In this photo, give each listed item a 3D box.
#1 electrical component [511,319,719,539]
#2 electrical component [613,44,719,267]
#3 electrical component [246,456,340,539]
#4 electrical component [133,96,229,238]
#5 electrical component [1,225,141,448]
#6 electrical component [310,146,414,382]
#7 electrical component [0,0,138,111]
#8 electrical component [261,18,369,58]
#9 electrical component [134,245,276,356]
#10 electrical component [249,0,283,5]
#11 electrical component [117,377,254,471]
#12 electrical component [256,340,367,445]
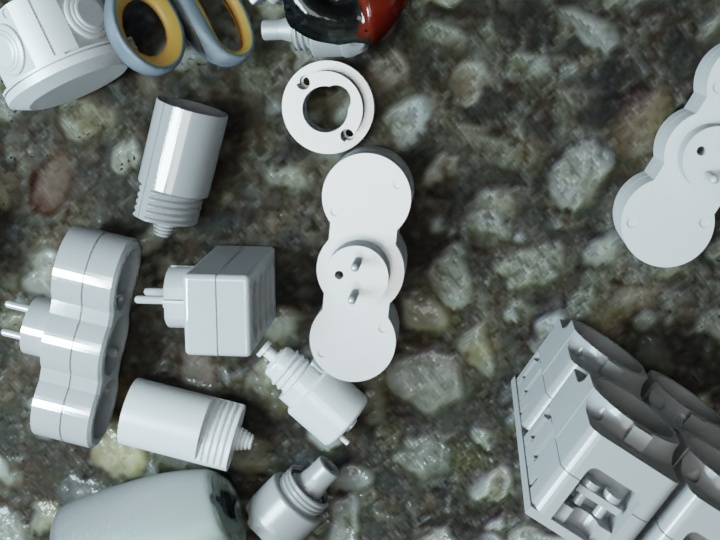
[{"bbox_3d":[0.146,0.095,0.580,0.105,0.186,0.060,33,104,-2],"label":"electrical component"},{"bbox_3d":[0.195,-0.063,0.596,0.052,0.073,0.138,29,104,-2],"label":"electrical component"},{"bbox_3d":[-0.040,0.145,0.685,0.043,0.043,0.062,43,102,-5],"label":"electrical component"},{"bbox_3d":[-0.109,-0.059,0.644,0.043,0.043,0.081,17,104,2],"label":"electrical component"},{"bbox_3d":[-0.188,0.038,0.670,0.074,0.052,0.138,14,104,3],"label":"electrical component"},{"bbox_3d":[0.000,0.000,0.631,0.052,0.073,0.138,7,104,4],"label":"electrical component"},{"bbox_3d":[-0.173,-0.127,0.617,0.080,0.080,0.051,-24,94,11],"label":"electrical component"},{"bbox_3d":[-0.026,-0.140,0.621,0.061,0.035,0.035,-1,103,8],"label":"electrical component"},{"bbox_3d":[-0.094,0.016,0.640,0.076,0.083,0.047,1,103,5],"label":"electrical component"},{"bbox_3d":[-0.062,-0.196,0.598,0.096,0.061,0.061,43,104,-5],"label":"electrical component"},{"bbox_3d":[-0.107,0.099,0.681,0.081,0.043,0.043,14,104,2],"label":"electrical component"},{"bbox_3d":[-0.031,0.074,0.669,0.078,0.040,0.040,42,104,-4],"label":"electrical component"}]
